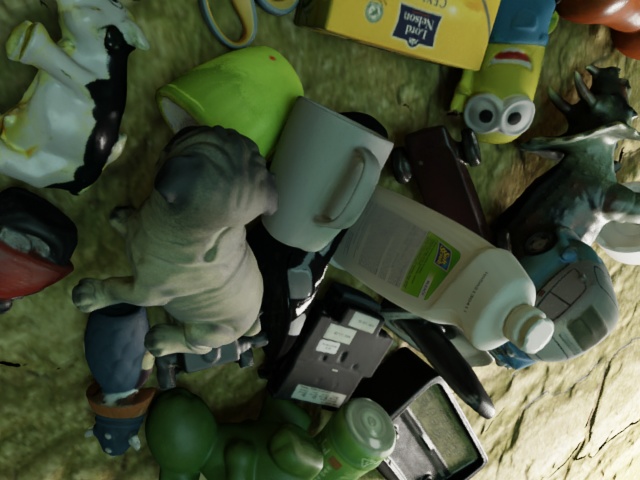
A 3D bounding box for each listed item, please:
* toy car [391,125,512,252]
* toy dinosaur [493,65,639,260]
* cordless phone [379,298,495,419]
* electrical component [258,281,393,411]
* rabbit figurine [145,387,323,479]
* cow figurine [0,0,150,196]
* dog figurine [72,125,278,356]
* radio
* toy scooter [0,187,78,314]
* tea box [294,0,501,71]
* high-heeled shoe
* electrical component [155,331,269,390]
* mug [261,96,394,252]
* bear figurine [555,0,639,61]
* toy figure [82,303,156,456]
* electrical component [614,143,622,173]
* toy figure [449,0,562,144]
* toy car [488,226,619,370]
[{"bbox_3d":[0.145,-0.040,0.583,0.089,0.053,0.201,-11,127,28],"label":"toy car"},{"bbox_3d":[0.274,-0.006,0.648,0.192,0.131,0.404,23,111,-9],"label":"toy dinosaur"},{"bbox_3d":[0.155,0.131,0.596,0.089,0.184,0.146,-43,125,9],"label":"cordless phone"},{"bbox_3d":[0.012,0.116,0.593,0.114,0.058,0.134,26,98,-36],"label":"electrical component"},{"bbox_3d":[-0.108,0.218,0.563,0.170,0.121,0.159,32,102,-16],"label":"rabbit figurine"},{"bbox_3d":[-0.170,-0.114,0.385,0.098,0.068,0.167,23,103,-40],"label":"cow figurine"},{"bbox_3d":[-0.072,0.012,0.404,0.172,0.191,0.121,24,55,-35],"label":"dog figurine"},{"bbox_3d":[0.125,0.259,0.708,0.131,0.073,0.229,-38,124,-8],"label":"radio"},{"bbox_3d":[-0.279,0.002,0.377,0.183,0.075,0.135,38,91,-32],"label":"toy scooter"},{"bbox_3d":[0.073,-0.214,0.470,0.169,0.068,0.098,1,111,-29],"label":"tea box"},{"bbox_3d":[-0.001,-0.002,0.533,0.145,0.086,0.248,-21,130,-38],"label":"high-heeled shoe"},{"bbox_3d":[-0.108,0.113,0.525,0.102,0.078,0.045,-11,94,-29],"label":"electrical component"},{"bbox_3d":[0.004,-0.041,0.413,0.080,0.110,0.107,14,111,-37],"label":"mug"},{"bbox_3d":[0.331,-0.264,0.556,0.196,0.120,0.131,2,107,-31],"label":"bear figurine"},{"bbox_3d":[-0.182,0.127,0.492,0.058,0.064,0.154,-18,122,-47],"label":"toy figure"},{"bbox_3d":[0.358,-0.086,0.708,0.094,0.021,0.063,-37,124,-7],"label":"electrical component"},{"bbox_3d":[0.189,-0.186,0.537,0.089,0.082,0.180,-18,116,-54],"label":"toy figure"},{"bbox_3d":[0.242,0.068,0.551,0.161,0.103,0.109,-42,111,-7],"label":"toy car"}]
